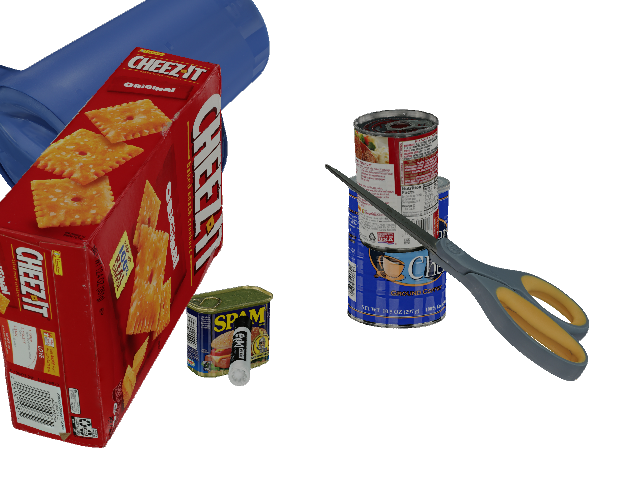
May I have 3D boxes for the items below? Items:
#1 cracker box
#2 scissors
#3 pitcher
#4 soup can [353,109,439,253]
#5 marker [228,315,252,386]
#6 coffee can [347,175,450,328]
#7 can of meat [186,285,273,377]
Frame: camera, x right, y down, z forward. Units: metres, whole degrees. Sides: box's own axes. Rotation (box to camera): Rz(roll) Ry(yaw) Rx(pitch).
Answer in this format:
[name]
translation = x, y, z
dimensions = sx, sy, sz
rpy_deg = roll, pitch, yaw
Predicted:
[cracker box]
translation = -0.126, -0.001, 0.684
dimensions = 0.072, 0.164, 0.213
rpy_deg = 13, 39, 10
[scissors]
translation = 0.096, 0.011, 0.681
dimensions = 0.202, 0.016, 0.096
rpy_deg = 45, 30, 22
[pitcher]
translation = -0.145, -0.117, 0.891
dimensions = 0.145, 0.149, 0.242
rpy_deg = 21, 47, 29
[soup can]
translation = 0.063, -0.048, 0.869
dimensions = 0.068, 0.102, 0.068
rpy_deg = -3, 22, 1
[marker]
translation = -0.072, 0.098, 0.975
dimensions = 0.020, 0.020, 0.121
rpy_deg = 0, 18, -2
[coffee can]
translation = 0.078, 0.007, 1.086
dimensions = 0.103, 0.140, 0.103
rpy_deg = 0, 14, 0
[can of meat]
translation = -0.106, 0.105, 1.232
dimensions = 0.101, 0.084, 0.058
rpy_deg = -9, 18, -36
